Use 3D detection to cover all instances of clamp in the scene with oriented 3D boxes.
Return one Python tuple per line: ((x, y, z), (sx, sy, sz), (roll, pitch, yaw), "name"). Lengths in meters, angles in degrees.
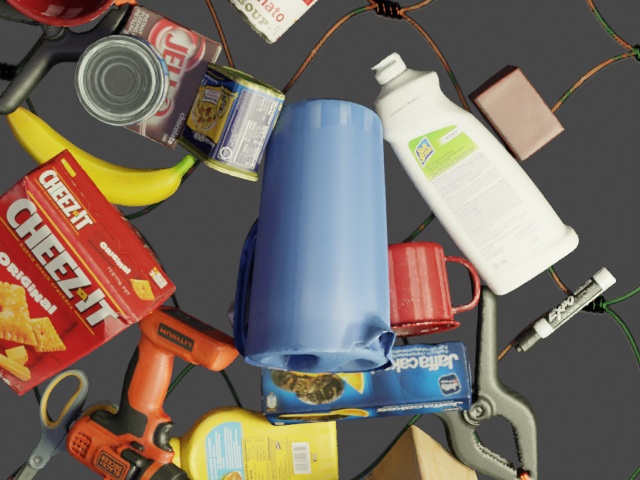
((-0.263, -0.209, 1.021), (0.171, 0.039, 0.120), (-29, 98, -2), "clamp")
((0.163, 0.160, 1.088), (0.164, 0.036, 0.210), (-42, 94, 9), "clamp")

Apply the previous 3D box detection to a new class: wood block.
((0.103, 0.273, 1.024), (0.090, 0.206, 0.091), (37, 99, -6), "wood block")

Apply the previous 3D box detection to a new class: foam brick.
((0.187, -0.123, 1.024), (0.051, 0.053, 0.078), (-38, 100, 8), "foam brick")

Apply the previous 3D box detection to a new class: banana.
((-0.218, -0.075, 1.043), (0.198, 0.037, 0.070), (15, 100, 6), "banana")

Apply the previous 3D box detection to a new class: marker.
((0.245, 0.073, 1.078), (0.121, 0.020, 0.020), (-41, 98, 8), "marker")

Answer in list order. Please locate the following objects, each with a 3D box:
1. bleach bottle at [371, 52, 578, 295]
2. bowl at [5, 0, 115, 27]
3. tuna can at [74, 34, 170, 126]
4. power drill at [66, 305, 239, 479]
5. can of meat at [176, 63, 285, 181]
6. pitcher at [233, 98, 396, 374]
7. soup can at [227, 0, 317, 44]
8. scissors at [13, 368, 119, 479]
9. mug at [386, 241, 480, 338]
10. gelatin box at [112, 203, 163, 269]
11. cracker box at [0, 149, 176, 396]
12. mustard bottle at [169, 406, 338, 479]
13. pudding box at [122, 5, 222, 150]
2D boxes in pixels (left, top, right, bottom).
((0.138, -0.075, 1.030), (0.102, 0.068, 0.251), (-34, 96, 6), "bleach bottle")
((-0.231, -0.278, 0.964), (0.162, 0.055, 0.162), (7, 115, 16), "bowl")
((-0.184, -0.149, 0.993), (0.086, 0.034, 0.086), (0, 100, 0), "tuna can")
((-0.147, 0.171, 1.044), (0.185, 0.057, 0.188), (26, 95, 21), "power drill")
((-0.082, -0.112, 0.987), (0.057, 0.102, 0.084), (15, 102, -33), "can of meat")
((-0.006, 0.001, 0.984), (0.149, 0.145, 0.243), (2, 75, 0), "pitcher")
((-0.032, -0.242, 0.996), (0.102, 0.068, 0.068), (-43, 98, 9), "soup can")
((-0.275, 0.230, 1.119), (0.096, 0.016, 0.202), (22, 101, -3), "scissors")
((0.096, 0.047, 1.031), (0.117, 0.093, 0.081), (-9, 78, 10), "mug")
((-0.194, 0.007, 1.044), (0.030, 0.073, 0.089), (-37, 98, 6), "gelatin box")
((-0.264, 0.038, 1.007), (0.214, 0.072, 0.164), (-31, 100, 38), "cracker box")
((-0.078, 0.218, 1.092), (0.191, 0.058, 0.096), (-4, 99, 1), "mustard bottle")
((-0.157, -0.157, 1.029), (0.090, 0.039, 0.113), (25, 101, -5), "pudding box")
